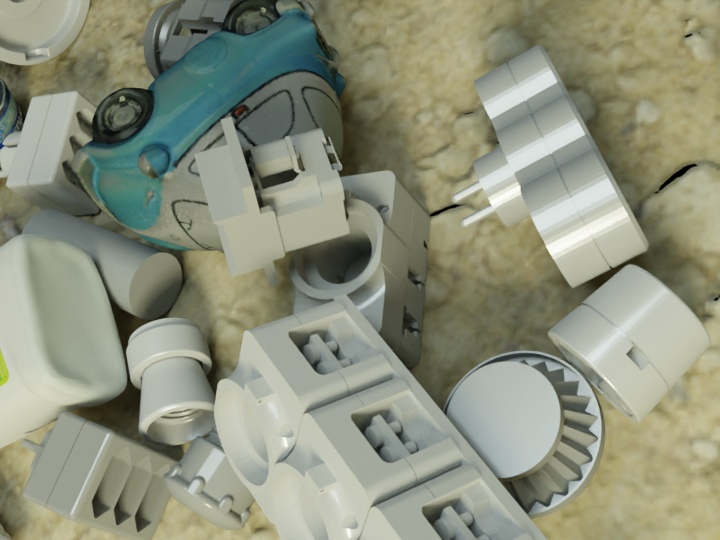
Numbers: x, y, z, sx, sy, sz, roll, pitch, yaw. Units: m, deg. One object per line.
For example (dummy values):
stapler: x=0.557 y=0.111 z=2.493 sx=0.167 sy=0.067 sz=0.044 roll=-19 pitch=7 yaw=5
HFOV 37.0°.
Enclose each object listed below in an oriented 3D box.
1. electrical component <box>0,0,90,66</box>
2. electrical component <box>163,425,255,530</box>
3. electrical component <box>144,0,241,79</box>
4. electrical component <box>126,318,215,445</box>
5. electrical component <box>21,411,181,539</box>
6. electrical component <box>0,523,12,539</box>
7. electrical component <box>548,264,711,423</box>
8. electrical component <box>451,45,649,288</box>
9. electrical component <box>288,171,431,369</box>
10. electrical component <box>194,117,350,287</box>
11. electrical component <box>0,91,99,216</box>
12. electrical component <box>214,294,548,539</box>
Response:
electrical component: x=-0.250 y=-0.199 z=0.747 sx=0.060 sy=0.108 sz=0.108 roll=14 pitch=74 yaw=39
electrical component: x=-0.065 y=0.096 z=0.543 sx=0.048 sy=0.048 sz=0.062 roll=23 pitch=72 yaw=34
electrical component: x=-0.095 y=-0.137 z=0.663 sx=0.057 sy=0.058 sz=0.078 roll=11 pitch=73 yaw=29
electrical component: x=-0.100 y=0.060 z=0.578 sx=0.045 sy=0.045 sz=0.055 roll=-27 pitch=56 yaw=14
electrical component: x=-0.147 y=0.104 z=0.569 sx=0.077 sy=0.066 sz=0.047 roll=14 pitch=74 yaw=32
electrical component: x=-0.218 y=0.152 z=0.599 sx=0.078 sy=0.040 sz=0.040 roll=11 pitch=73 yaw=31
electrical component: x=0.119 y=0.031 z=0.471 sx=0.047 sy=0.055 sz=0.055 roll=-44 pitch=54 yaw=-2
electrical component: x=0.079 y=-0.045 z=0.516 sx=0.074 sy=0.052 sz=0.138 roll=-28 pitch=42 yaw=14
electrical component: x=0.000 y=0.000 z=0.547 sx=0.050 sy=0.056 sz=0.089 roll=-6 pitch=64 yaw=26
electrical component: x=-0.039 y=-0.034 z=0.506 sx=0.064 sy=0.081 sz=0.042 roll=-16 pitch=58 yaw=-5
electrical component: x=-0.205 y=-0.073 z=0.696 sx=0.077 sy=0.047 sz=0.065 roll=-2 pitch=66 yaw=27
electrical component: x=0.001 y=0.098 z=0.464 sx=0.062 sy=0.089 sz=0.150 roll=-18 pitch=51 yaw=-31
